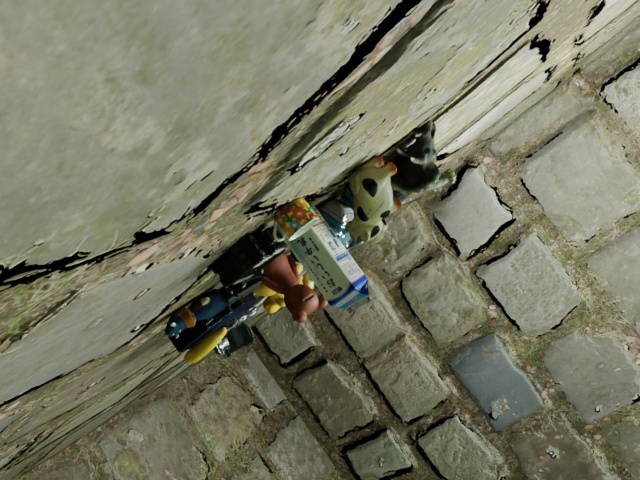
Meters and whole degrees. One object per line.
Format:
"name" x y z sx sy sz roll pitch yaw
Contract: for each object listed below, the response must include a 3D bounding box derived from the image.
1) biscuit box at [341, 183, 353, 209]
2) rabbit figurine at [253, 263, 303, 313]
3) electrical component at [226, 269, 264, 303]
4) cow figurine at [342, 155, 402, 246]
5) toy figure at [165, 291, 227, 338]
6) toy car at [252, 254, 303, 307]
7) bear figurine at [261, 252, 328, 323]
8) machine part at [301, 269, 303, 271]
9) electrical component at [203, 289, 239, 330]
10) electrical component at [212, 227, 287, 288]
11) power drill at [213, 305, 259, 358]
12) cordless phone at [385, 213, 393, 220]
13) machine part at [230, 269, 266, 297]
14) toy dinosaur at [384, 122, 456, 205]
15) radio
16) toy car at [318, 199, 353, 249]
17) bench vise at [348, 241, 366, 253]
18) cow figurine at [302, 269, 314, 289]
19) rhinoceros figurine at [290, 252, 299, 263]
"biscuit box" 0.093 -0.101 1.294 0.063 0.059 0.202 -34 174 -8
"rabbit figurine" -0.119 0.127 1.462 0.162 0.122 0.173 -13 164 22
"electrical component" -0.179 0.094 1.246 0.102 0.078 0.045 -29 -155 -22
"cow figurine" 0.106 -0.070 1.151 0.127 0.086 0.194 -27 132 -15
"toy figure" -0.290 0.170 1.236 0.154 0.064 0.058 -28 -151 -26
"toy car" -0.143 0.120 1.596 0.202 0.073 0.056 -37 177 4
"bear figurine" -0.084 0.118 1.334 0.120 0.196 0.132 -36 176 -34
"machine part" -0.119 0.108 1.727 0.179 0.056 0.179 -36 175 -3
"electrical component" -0.244 0.158 1.313 0.119 0.075 0.047 -32 174 -3
"electrical component" -0.129 0.027 1.043 0.134 0.058 0.115 -38 175 17
"power drill" -0.258 0.257 1.554 0.232 0.085 0.207 -28 -162 -18
"cordless phone" 0.111 -0.074 1.614 0.184 0.088 0.146 -22 170 -21
"machine part" -0.157 0.075 1.174 0.084 0.039 0.138 -22 151 -26
"toy dinosaur" 0.189 -0.137 1.340 0.192 0.131 0.405 -18 170 -30
"radio" -0.287 0.198 1.409 0.229 0.073 0.131 -38 173 2
"toy car" 0.028 -0.044 1.247 0.103 0.109 0.161 -59 159 4
"bench vise" 0.052 0.014 1.566 0.223 0.128 0.241 -3 171 -44
"cow figurine" 0.002 0.053 1.375 0.098 0.068 0.167 0 120 -13
"rhinoceros figurine" -0.003 -0.004 1.433 0.190 0.073 0.112 -40 174 31
